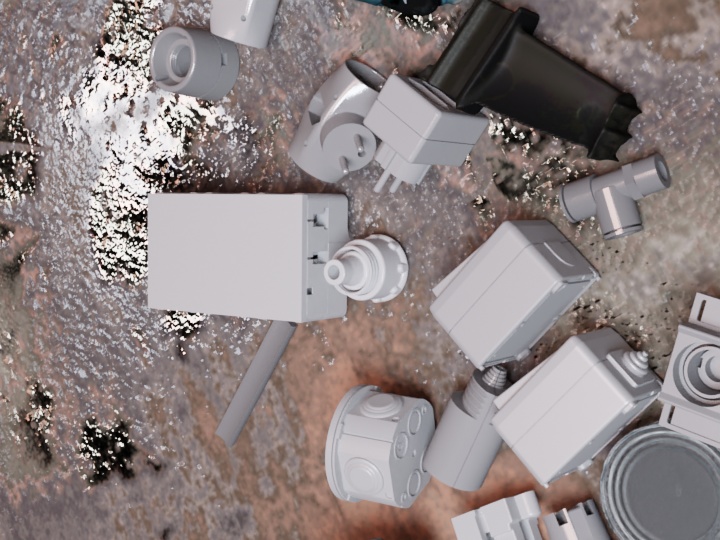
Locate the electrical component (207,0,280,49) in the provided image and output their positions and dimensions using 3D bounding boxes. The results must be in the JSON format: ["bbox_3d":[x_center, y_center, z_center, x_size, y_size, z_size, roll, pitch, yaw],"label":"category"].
[{"bbox_3d":[-0.094,-0.215,0.808,0.079,0.043,0.077,26,107,31],"label":"electrical component"}]

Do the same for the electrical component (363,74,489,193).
[{"bbox_3d":[0.035,-0.082,0.711,0.047,0.066,0.076,44,115,25],"label":"electrical component"}]

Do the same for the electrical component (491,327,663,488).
[{"bbox_3d":[0.134,0.075,0.653,0.061,0.062,0.096,50,118,22],"label":"electrical component"}]

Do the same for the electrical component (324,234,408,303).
[{"bbox_3d":[0.000,0.000,0.743,0.048,0.062,0.048,3,94,35],"label":"electrical component"}]

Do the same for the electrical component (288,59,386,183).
[{"bbox_3d":[-0.010,-0.094,0.743,0.077,0.043,0.079,-54,27,25],"label":"electrical component"}]

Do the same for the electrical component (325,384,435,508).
[{"bbox_3d":[0.015,0.120,0.729,0.051,0.080,0.080,6,96,29],"label":"electrical component"}]

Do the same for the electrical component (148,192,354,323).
[{"bbox_3d":[-0.083,-0.012,0.800,0.150,0.062,0.089,3,94,35],"label":"electrical component"}]

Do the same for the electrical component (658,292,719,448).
[{"bbox_3d":[0.235,0.067,0.581,0.121,0.063,0.078,20,104,33],"label":"electrical component"}]

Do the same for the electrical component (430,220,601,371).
[{"bbox_3d":[0.091,0.017,0.680,0.061,0.062,0.096,50,118,22],"label":"electrical component"}]

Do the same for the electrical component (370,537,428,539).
[{"bbox_3d":[0.007,0.216,0.725,0.108,0.108,0.060,-33,68,32],"label":"electrical component"}]

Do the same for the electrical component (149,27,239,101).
[{"bbox_3d":[-0.130,-0.161,0.834,0.055,0.047,0.055,2,94,35],"label":"electrical component"}]

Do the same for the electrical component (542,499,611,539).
[{"bbox_3d":[0.138,0.170,0.670,0.040,0.040,0.046,-31,69,32],"label":"electrical component"}]

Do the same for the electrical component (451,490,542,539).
[{"bbox_3d":[0.094,0.180,0.697,0.066,0.048,0.055,-30,68,32],"label":"electrical component"}]

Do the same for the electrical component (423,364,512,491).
[{"bbox_3d":[0.076,0.099,0.706,0.043,0.043,0.081,32,110,29],"label":"electrical component"}]
